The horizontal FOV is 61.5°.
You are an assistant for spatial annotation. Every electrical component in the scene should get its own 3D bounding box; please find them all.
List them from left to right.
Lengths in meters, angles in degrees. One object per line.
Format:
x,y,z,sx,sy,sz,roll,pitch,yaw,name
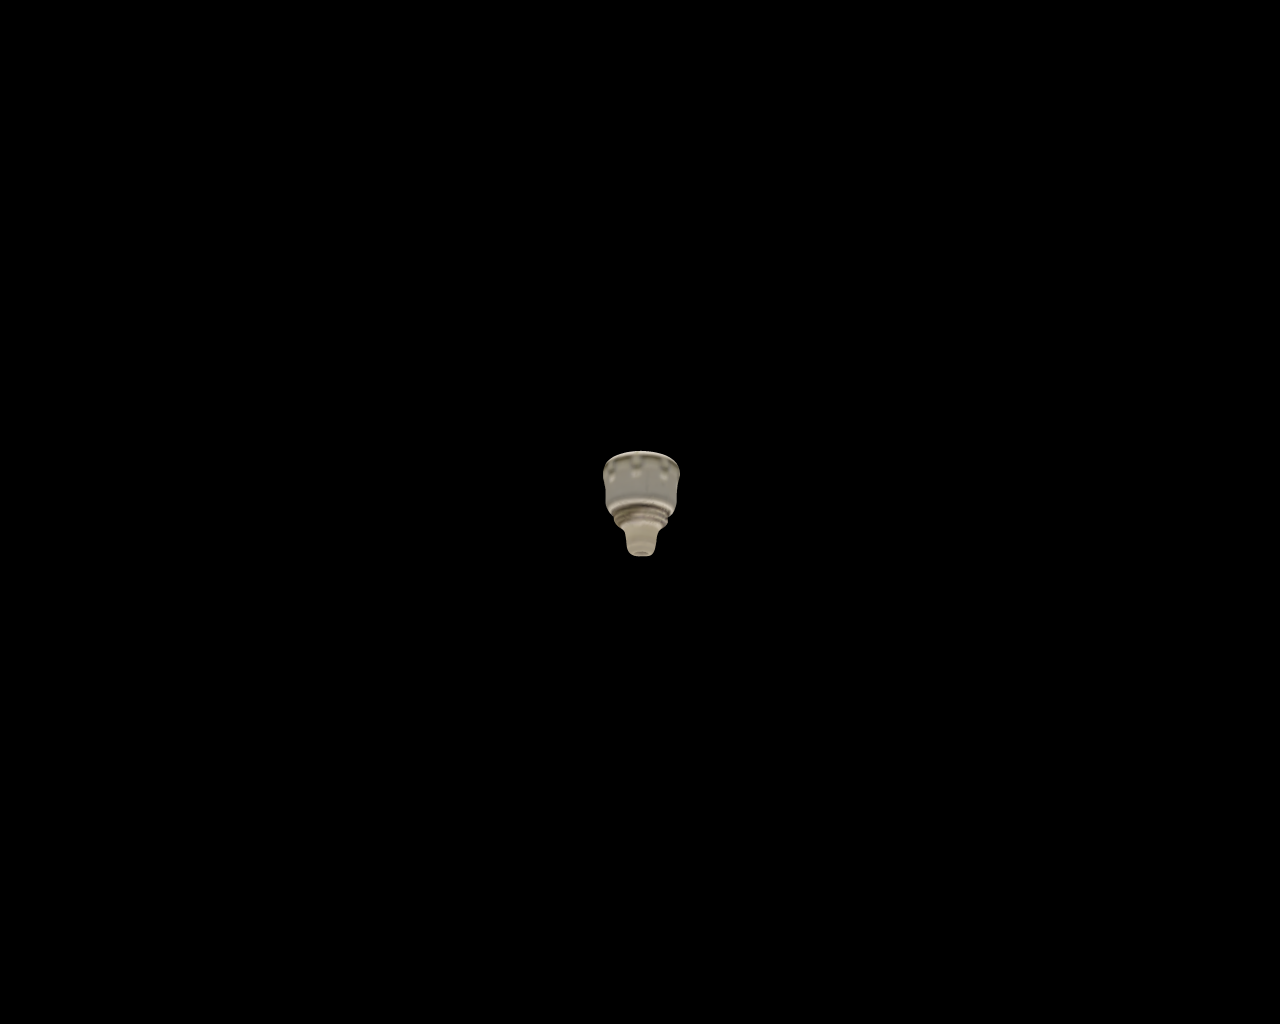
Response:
0.001,-0.003,0.650,0.048,0.062,0.048,0,-20,0,electrical component
